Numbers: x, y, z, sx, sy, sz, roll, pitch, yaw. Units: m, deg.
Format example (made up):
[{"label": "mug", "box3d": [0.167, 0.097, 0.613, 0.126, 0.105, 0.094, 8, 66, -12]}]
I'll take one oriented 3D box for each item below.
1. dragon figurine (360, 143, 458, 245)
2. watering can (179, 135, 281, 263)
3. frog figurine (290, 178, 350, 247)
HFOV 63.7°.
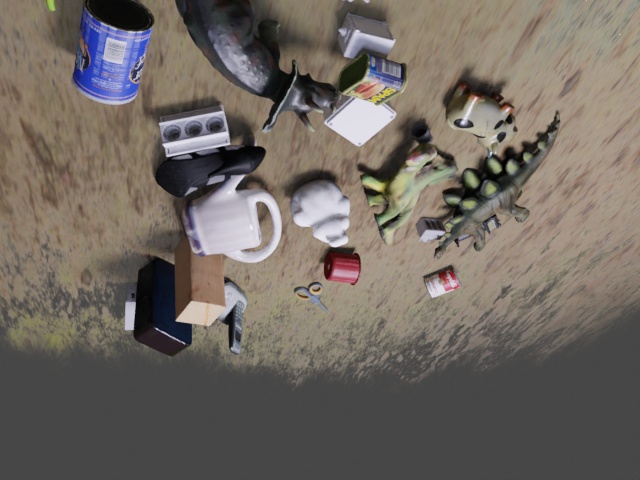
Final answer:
[{"label": "dragon figurine", "box3d": [0.233, -0.112, 1.261, 0.242, 0.124, 0.404, -26, 156, 5]}, {"label": "watering can", "box3d": [-0.208, -0.074, 1.166, 0.224, 0.106, 0.339, -11, 129, -4]}, {"label": "frog figurine", "box3d": [0.004, -0.060, 1.192, 0.137, 0.163, 0.120, -9, 141, -7]}]
